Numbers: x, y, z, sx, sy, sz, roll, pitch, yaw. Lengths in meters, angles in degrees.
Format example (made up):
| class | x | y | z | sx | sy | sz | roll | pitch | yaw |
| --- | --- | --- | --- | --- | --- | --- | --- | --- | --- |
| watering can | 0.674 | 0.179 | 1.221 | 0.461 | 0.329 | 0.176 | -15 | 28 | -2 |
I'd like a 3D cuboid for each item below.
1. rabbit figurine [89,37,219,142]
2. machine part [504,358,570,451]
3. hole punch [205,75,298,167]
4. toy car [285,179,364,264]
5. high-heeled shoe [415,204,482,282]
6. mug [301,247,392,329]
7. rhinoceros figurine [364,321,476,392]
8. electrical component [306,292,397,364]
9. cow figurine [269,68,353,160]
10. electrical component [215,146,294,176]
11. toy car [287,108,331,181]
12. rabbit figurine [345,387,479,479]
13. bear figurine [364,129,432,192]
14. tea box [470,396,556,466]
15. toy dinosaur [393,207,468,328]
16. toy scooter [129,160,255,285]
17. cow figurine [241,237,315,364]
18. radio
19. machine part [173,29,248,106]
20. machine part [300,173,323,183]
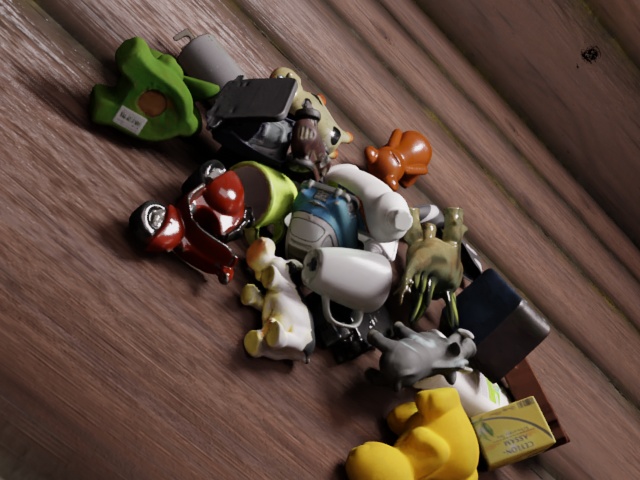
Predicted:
| class | x | y | z | sx | sy | sz | roll | pitch | yaw |
| --- | --- | --- | --- | --- | --- | --- | --- | --- | --- |
| rabbit figurine | -0.222 | -0.218 | 0.747 | 0.159 | 0.121 | 0.170 | 18 | 30 | -29 |
| machine part | 0.379 | 0.287 | 0.959 | 0.179 | 0.056 | 0.179 | 58 | 13 | -22 |
| hole punch | -0.092 | -0.172 | 0.775 | 0.116 | 0.092 | 0.142 | 5 | 49 | 10 |
| toy car | -0.002 | -0.002 | 0.774 | 0.109 | 0.161 | 0.103 | 22 | 54 | 19 |
| high-heeled shoe | 0.253 | 0.016 | 1.092 | 0.248 | 0.086 | 0.145 | 17 | 39 | -53 |
| mug | 0.027 | 0.058 | 0.714 | 0.107 | 0.081 | 0.109 | 20 | 81 | -29 |
| rhinoceros figurine | 0.146 | 0.158 | 0.748 | 0.190 | 0.112 | 0.073 | 0 | 93 | -45 |
| electrical component | 0.043 | 0.113 | 0.787 | 0.134 | 0.058 | 0.115 | -7 | 62 | -53 |
| cow figurine | -0.034 | -0.243 | 1.022 | 0.195 | 0.085 | 0.127 | 56 | 27 | 7 |
| electrical component | -0.104 | -0.124 | 0.831 | 0.119 | 0.075 | 0.048 | 23 | 42 | -30 |
| toy car | -0.010 | -0.126 | 0.826 | 0.202 | 0.053 | 0.089 | 59 | 35 | -76 |
| rabbit figurine | 0.109 | 0.284 | 0.676 | 0.173 | 0.122 | 0.162 | -5 | 70 | -36 |
| bear figurine | 0.156 | -0.159 | 1.157 | 0.120 | 0.132 | 0.196 | 51 | 51 | 2 |
| tea box | 0.278 | 0.289 | 0.791 | 0.169 | 0.098 | 0.068 | 55 | 14 | -59 |
| toy dinosaur | 0.187 | 0.045 | 0.883 | 0.471 | 0.105 | 0.198 | 17 | 70 | -64 |
| toy scooter | -0.139 | -0.018 | 0.681 | 0.135 | 0.075 | 0.184 | 45 | 40 | -4 |
| cow figurine | -0.049 | 0.076 | 0.703 | 0.098 | 0.068 | 0.167 | 25 | 43 | -41 |
| radio | 0.296 | 0.137 | 0.929 | 0.073 | 0.131 | 0.230 | 43 | 11 | -6 |
| machine part | -0.154 | -0.251 | 0.889 | 0.243 | 0.079 | 0.079 | 52 | 33 | 2 |
| machine part | 0.010 | -0.104 | 0.971 | 0.139 | 0.039 | 0.084 | 41 | 23 | -13 |
